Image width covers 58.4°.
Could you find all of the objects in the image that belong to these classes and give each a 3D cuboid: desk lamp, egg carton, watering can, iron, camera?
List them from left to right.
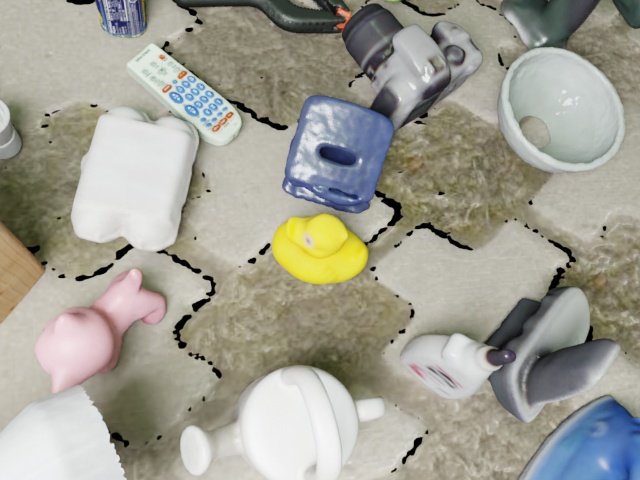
[{"bbox_3d":[-0.236,0.199,0.419,0.203,0.213,0.118,-22,79,-18],"label":"desk lamp"},{"bbox_3d":[-0.187,-0.063,0.586,0.107,0.069,0.150,11,71,-10],"label":"egg carton"},{"bbox_3d":[-0.026,0.162,0.490,0.173,0.194,0.101,-31,82,-19],"label":"watering can"},{"bbox_3d":[0.103,-0.226,0.686,0.143,0.100,0.137,-35,84,-20],"label":"camera"},{"bbox_3d":[0.279,0.262,0.559,0.118,0.141,0.259,35,69,-1],"label":"iron"}]

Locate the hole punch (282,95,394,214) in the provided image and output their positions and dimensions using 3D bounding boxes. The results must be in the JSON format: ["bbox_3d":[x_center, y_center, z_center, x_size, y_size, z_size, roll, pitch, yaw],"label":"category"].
[{"bbox_3d":[0.020,-0.092,0.632,0.109,0.091,0.101,15,71,-8],"label":"hole punch"}]

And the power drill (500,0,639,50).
[{"bbox_3d":[0.320,-0.340,0.714,0.076,0.208,0.229,-31,82,-19],"label":"power drill"}]

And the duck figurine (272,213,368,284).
[{"bbox_3d":[0.006,0.002,0.603,0.104,0.086,0.077,16,71,-8],"label":"duck figurine"}]

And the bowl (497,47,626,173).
[{"bbox_3d":[0.289,-0.151,0.721,0.167,0.074,0.167,4,73,-12],"label":"bowl"}]

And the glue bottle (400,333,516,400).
[{"bbox_3d":[0.138,0.118,0.552,0.078,0.173,0.037,36,69,0],"label":"glue bottle"}]

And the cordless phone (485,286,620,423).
[{"bbox_3d":[0.252,0.108,0.576,0.094,0.185,0.148,41,69,1],"label":"cordless phone"}]

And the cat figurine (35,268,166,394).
[{"bbox_3d":[-0.201,0.077,0.515,0.067,0.117,0.128,38,69,1],"label":"cat figurine"}]
